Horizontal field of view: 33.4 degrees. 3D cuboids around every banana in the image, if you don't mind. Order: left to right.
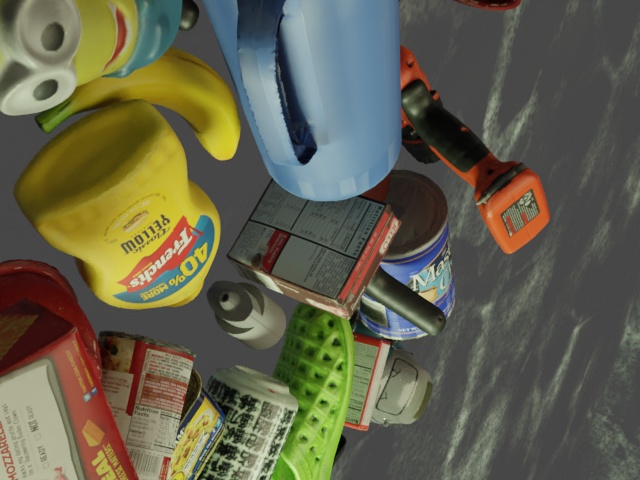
[{"bbox_3d":[-0.099,-0.091,0.683,0.070,0.037,0.197,-44,158,20],"label":"banana"}]

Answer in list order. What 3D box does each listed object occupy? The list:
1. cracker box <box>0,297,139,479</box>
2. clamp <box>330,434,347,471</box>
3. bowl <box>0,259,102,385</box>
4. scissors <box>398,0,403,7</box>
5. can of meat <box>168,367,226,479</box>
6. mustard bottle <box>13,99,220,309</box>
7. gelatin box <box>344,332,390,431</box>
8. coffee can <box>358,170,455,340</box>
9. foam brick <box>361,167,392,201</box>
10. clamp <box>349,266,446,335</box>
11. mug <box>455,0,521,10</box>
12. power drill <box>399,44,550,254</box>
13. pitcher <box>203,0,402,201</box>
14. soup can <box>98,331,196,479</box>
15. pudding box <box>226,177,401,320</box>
[{"bbox_3d":[-0.199,0.153,0.538,0.213,0.072,0.164,-32,121,-28],"label":"cracker box"},{"bbox_3d":[-0.036,0.278,1.090,0.164,0.036,0.210,27,82,-64],"label":"clamp"},{"bbox_3d":[-0.182,0.096,0.641,0.161,0.055,0.162,-44,146,-42],"label":"bowl"},{"bbox_3d":[0.119,-0.275,0.912,0.016,0.096,0.201,28,81,-29],"label":"scissors"},{"bbox_3d":[-0.120,0.149,0.803,0.102,0.057,0.084,-58,154,-20],"label":"can of meat"},{"bbox_3d":[-0.113,-0.005,0.678,0.096,0.058,0.191,-38,153,-9],"label":"mustard bottle"},{"bbox_3d":[0.021,0.132,1.029,0.030,0.073,0.089,27,77,-66],"label":"gelatin box"},{"bbox_3d":[0.075,0.016,1.023,0.102,0.103,0.140,-54,151,-27],"label":"coffee can"},{"bbox_3d":[0.029,-0.068,0.925,0.051,0.053,0.078,-35,139,-48],"label":"foam brick"},{"bbox_3d":[0.023,0.031,0.950,0.171,0.120,0.039,45,55,-25],"label":"clamp"},{"bbox_3d":[0.159,-0.261,0.957,0.093,0.117,0.081,28,80,-59],"label":"mug"},{"bbox_3d":[0.122,-0.074,0.956,0.057,0.188,0.184,-42,151,1],"label":"power drill"},{"bbox_3d":[-0.008,-0.126,0.719,0.149,0.145,0.243,-34,148,-14],"label":"pitcher"},{"bbox_3d":[-0.128,0.119,0.721,0.068,0.069,0.102,40,58,-63],"label":"soup can"},{"bbox_3d":[-0.006,0.001,0.841,0.090,0.114,0.039,-60,149,-16],"label":"pudding box"}]
